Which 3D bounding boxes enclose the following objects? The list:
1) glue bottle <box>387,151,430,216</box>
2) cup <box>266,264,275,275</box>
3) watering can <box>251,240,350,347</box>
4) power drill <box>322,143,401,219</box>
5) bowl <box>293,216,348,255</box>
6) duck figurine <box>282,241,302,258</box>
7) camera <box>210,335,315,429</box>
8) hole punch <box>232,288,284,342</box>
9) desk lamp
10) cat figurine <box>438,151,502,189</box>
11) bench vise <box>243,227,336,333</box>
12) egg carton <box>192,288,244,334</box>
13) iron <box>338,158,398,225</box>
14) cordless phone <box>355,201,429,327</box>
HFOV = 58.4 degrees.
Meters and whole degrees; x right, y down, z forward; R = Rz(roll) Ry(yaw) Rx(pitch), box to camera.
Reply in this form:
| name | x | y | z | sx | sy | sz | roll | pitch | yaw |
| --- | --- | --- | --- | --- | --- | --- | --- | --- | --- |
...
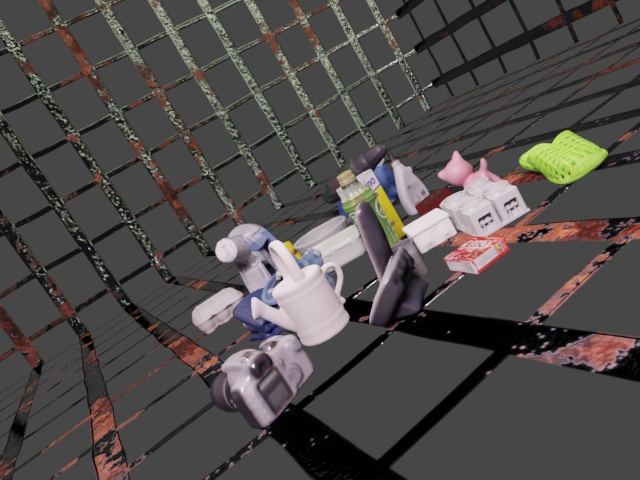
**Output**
| name | x | y | z | sx | sy | sz | roll | pitch | yaw |
| --- | --- | --- | --- | --- | --- | --- | --- | --- | --- |
| glue bottle | 0.220 | -0.153 | 1.474 | 0.078 | 0.173 | 0.037 | -36 | 12 | -23 |
| cup | -0.139 | 0.094 | 1.543 | 0.091 | 0.095 | 0.117 | -30 | 11 | 6 |
| watering can | -0.042 | 0.091 | 1.030 | 0.173 | 0.194 | 0.100 | -38 | 13 | -34 |
| power drill | 0.122 | -0.122 | 1.504 | 0.229 | 0.208 | 0.076 | -23 | 14 | 35 |
| bowl | 0.015 | 0.006 | 1.580 | 0.167 | 0.075 | 0.167 | -30 | 11 | 7 |
| duck figurine | -0.080 | 0.043 | 1.639 | 0.105 | 0.086 | 0.077 | -39 | 14 | -37 |
| camera | -0.106 | 0.214 | 0.898 | 0.136 | 0.101 | 0.143 | -21 | 15 | 43 |
| hole punch | -0.114 | 0.153 | 1.219 | 0.109 | 0.091 | 0.100 | -39 | 14 | -37 |
| desk lamp | -0.167 | 0.072 | 1.399 | 0.118 | 0.214 | 0.203 | -28 | 11 | 14 |
| cat figurine | 0.334 | -0.148 | 1.292 | 0.067 | 0.118 | 0.127 | -38 | 13 | -30 |
| bench vise | -0.072 | 0.059 | 1.186 | 0.121 | 0.220 | 0.207 | -28 | 12 | 17 |
| egg carton | -0.274 | 0.189 | 1.549 | 0.150 | 0.069 | 0.107 | -34 | 11 | -17 |
| iron | 0.134 | -0.147 | 1.766 | 0.257 | 0.141 | 0.119 | -24 | 13 | 32 |
| cordless phone | 0.093 | 0.035 | 0.939 | 0.094 | 0.185 | 0.148 | -27 | 12 | 21 |
